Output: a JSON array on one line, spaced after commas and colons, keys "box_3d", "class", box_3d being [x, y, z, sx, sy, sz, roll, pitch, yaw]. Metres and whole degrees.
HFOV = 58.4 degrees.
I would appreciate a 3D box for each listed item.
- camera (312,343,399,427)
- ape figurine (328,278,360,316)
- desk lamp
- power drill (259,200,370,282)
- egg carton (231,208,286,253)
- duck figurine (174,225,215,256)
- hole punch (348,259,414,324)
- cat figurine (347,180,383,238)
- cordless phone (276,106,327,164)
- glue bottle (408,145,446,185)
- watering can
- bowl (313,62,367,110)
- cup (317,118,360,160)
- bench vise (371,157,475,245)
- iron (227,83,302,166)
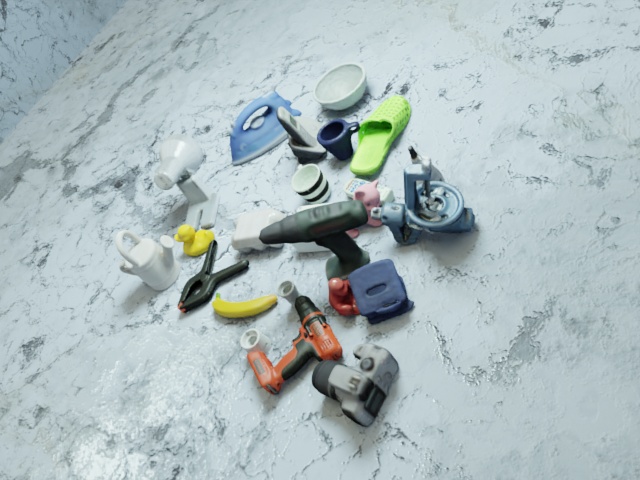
[{"box_3d": [0.056, 0.259, 1.091, 0.136, 0.101, 0.143, 13, 63, 38], "class": "camera"}, {"box_3d": [0.046, 0.114, 1.219, 0.075, 0.092, 0.078, 8, 61, 36], "class": "ape figurine"}, {"box_3d": [-0.378, -0.165, 1.620, 0.117, 0.214, 0.203, -17, 48, 20], "class": "desk lamp"}, {"box_3d": [0.011, 0.004, 1.245, 0.229, 0.209, 0.075, -24, 46, 14], "class": "power drill"}, {"box_3d": [-0.156, -0.023, 1.471, 0.150, 0.070, 0.107, -10, 51, 25], "class": "egg carton"}, {"box_3d": [-0.348, -0.009, 1.568, 0.104, 0.086, 0.077, -18, 48, 20], "class": "duck figurine"}, {"box_3d": [0.124, 0.105, 1.178, 0.108, 0.091, 0.101, -24, 46, 14], "class": "hole punch"}, {"box_3d": [0.094, -0.079, 1.326, 0.127, 0.118, 0.067, -27, 46, 11], "class": "cat figurine"}, {"box_3d": [-0.060, -0.313, 1.560, 0.094, 0.186, 0.147, -23, 47, 15], "class": "cordless phone"}, {"box_3d": [0.227, -0.147, 1.258, 0.037, 0.174, 0.078, 18, 66, 40], "class": "glue bottle"}, {"box_3d": [-0.462, 0.041, 1.522, 0.173, 0.195, 0.100, -38, 45, 1], "class": "watering can"}, {"box_3d": [0.068, -0.431, 1.654, 0.167, 0.075, 0.167, -17, 48, 20], "class": "bowl"}, {"box_3d": [0.062, -0.262, 1.508, 0.117, 0.095, 0.091, -19, 48, 18], "class": "cup"}, {"box_3d": [0.196, -0.071, 1.183, 0.207, 0.220, 0.121, -21, 47, 16], "class": "bench vise"}, {"box_3d": [-0.190, -0.343, 1.697, 0.258, 0.142, 0.118, -38, 45, 0], "class": "iron"}]
